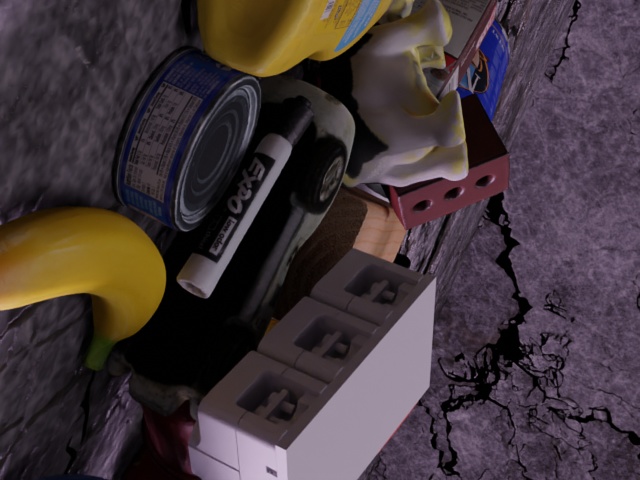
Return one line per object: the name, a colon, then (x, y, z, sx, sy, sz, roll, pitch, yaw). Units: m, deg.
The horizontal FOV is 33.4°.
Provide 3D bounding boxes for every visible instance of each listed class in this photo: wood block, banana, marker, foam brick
wood block: (-0.004, 0.000, 0.747, 0.090, 0.091, 0.206, -66, 168, 5)
banana: (-0.103, 0.019, 0.473, 0.069, 0.037, 0.198, -64, 169, -11)
marker: (-0.036, -0.025, 0.549, 0.121, 0.020, 0.020, -61, 168, -20)
foam brick: (0.078, -0.051, 0.699, 0.078, 0.051, 0.053, -22, 155, 0)

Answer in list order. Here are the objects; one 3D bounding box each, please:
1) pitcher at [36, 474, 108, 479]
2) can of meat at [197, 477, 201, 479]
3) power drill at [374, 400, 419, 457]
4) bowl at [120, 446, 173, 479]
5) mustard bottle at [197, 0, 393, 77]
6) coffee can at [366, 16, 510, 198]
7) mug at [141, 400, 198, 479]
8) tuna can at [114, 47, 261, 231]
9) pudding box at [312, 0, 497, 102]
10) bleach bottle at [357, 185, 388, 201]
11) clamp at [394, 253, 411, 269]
pitcher: (-0.135, 0.237, 0.589, 0.149, 0.144, 0.243, -109, -155, -47)
can of meat: (-0.049, 0.194, 0.617, 0.102, 0.057, 0.084, -98, -169, -63)
power drill: (0.008, 0.174, 1.046, 0.188, 0.057, 0.184, -30, -169, 47)
bowl: (-0.111, 0.191, 0.763, 0.162, 0.055, 0.162, -60, 168, -22)
mustard bottle: (0.003, -0.140, 0.552, 0.191, 0.058, 0.096, -36, 145, -67)
coffee can: (0.086, -0.110, 0.826, 0.103, 0.103, 0.140, 103, 7, -47)
mug: (-0.060, 0.100, 0.658, 0.093, 0.117, 0.081, -48, 157, -27)
tuna can: (-0.063, -0.048, 0.520, 0.086, 0.034, 0.086, -60, 168, -22)
pudding box: (0.059, -0.138, 0.736, 0.113, 0.090, 0.039, -60, 166, -18)
bleach bottle: (0.031, 0.008, 1.004, 0.102, 0.068, 0.251, -36, 147, -65)
clamp: (0.004, 0.051, 0.904, 0.120, 0.039, 0.171, 32, 100, -42)
